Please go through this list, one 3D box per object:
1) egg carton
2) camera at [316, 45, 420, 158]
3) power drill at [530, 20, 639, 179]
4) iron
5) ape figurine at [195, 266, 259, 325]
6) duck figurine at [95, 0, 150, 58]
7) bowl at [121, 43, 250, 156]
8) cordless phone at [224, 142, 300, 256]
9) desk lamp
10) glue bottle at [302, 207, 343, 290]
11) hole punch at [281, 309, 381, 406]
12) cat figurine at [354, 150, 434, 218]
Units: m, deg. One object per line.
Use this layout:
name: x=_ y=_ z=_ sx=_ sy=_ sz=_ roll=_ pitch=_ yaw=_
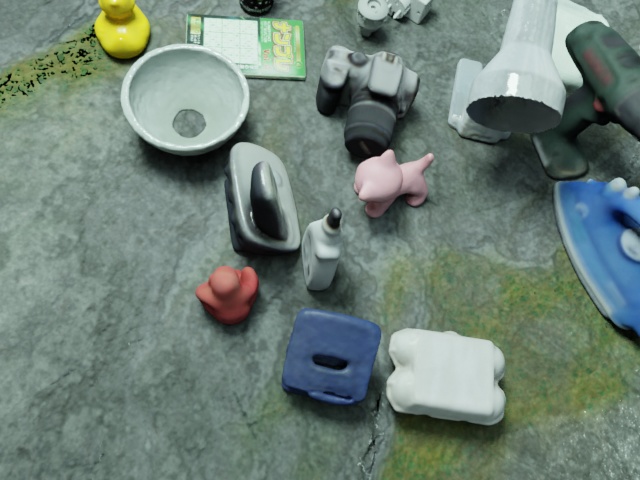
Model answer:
egg carton: x=0.155 y=0.167 z=0.705 sx=0.150 sy=0.069 sz=0.107 roll=9 pitch=68 yaw=-5
camera: x=0.063 y=-0.196 z=0.813 sx=0.143 sy=0.101 sz=0.137 roll=15 pitch=68 yaw=-3
power drill: x=0.386 y=-0.173 z=0.796 sx=0.076 sy=0.208 sz=0.229 roll=-11 pitch=71 yaw=-13
iron: x=0.422 y=0.001 z=0.771 sx=0.119 sy=0.141 sz=0.258 roll=-25 pitch=75 yaw=-17
ape figurine: x=-0.111 y=0.059 z=0.692 sx=0.078 sy=0.092 sz=0.076 roll=-1 pitch=69 yaw=-9
duck figurine: x=-0.285 y=-0.321 z=0.814 sx=0.077 sy=0.086 sz=0.104 roll=-6 pitch=70 yaw=-11
bowl: x=-0.180 y=-0.179 z=0.782 sx=0.167 sy=0.074 sz=0.167 roll=3 pitch=69 yaw=-8
cordless phone: x=-0.068 y=-0.069 z=0.697 sx=0.094 sy=0.185 sz=0.147 roll=-11 pitch=71 yaw=-12
desk lamp: x=0.255 y=-0.221 z=0.791 sx=0.118 sy=0.213 sz=0.203 roll=13 pitch=68 yaw=-3
glue bottle: x=0.006 y=0.002 z=0.688 sx=0.037 sy=0.173 sz=0.078 roll=-2 pitch=69 yaw=-9
hole punch: x=0.014 y=0.141 z=0.680 sx=0.108 sy=0.091 sz=0.101 roll=13 pitch=68 yaw=-4
cat figurine: x=0.095 y=-0.083 z=0.765 sx=0.128 sy=0.117 sz=0.067 roll=-20 pitch=73 yaw=-16
